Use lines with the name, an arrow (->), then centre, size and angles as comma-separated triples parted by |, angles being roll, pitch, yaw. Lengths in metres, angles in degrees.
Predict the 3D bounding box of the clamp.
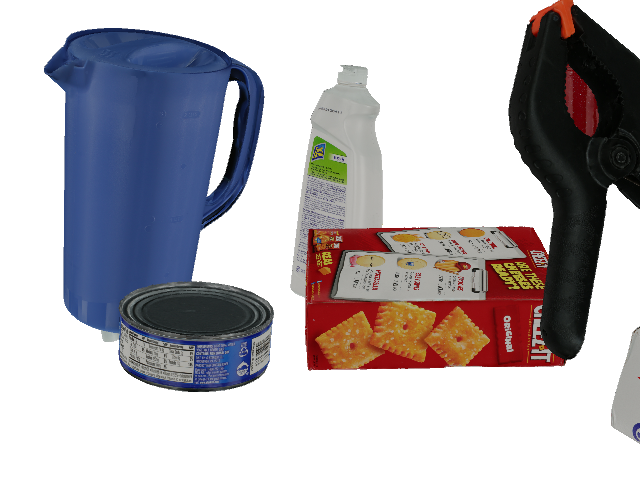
clamp -> 0.133, -0.029, 0.525 | 0.120, 0.171, 0.039 | -30, 2, -22

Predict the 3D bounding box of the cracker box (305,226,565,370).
cracker box -> 0.094, 0.048, 0.932 | 0.213, 0.072, 0.164 | 0, 22, 0

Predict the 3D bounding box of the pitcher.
pitcher -> -0.144, -0.050, 0.901 | 0.149, 0.243, 0.145 | 14, 23, 9

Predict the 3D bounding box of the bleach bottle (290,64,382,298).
bleach bottle -> 0.028, -0.058, 1.136 | 0.103, 0.251, 0.067 | 16, 16, 37

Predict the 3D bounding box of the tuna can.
tuna can -> -0.069, 0.053, 0.595 | 0.086, 0.034, 0.086 | 4, 16, -1

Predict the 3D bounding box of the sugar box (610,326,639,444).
sugar box -> 0.302, 0.137, 0.778 | 0.176, 0.093, 0.048 | 28, 36, 37

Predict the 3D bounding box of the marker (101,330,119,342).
marker -> -0.234, 0.050, 1.139 | 0.020, 0.121, 0.020 | -7, 19, 2

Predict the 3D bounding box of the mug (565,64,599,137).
mug -> 0.280, -0.155, 1.108 | 0.117, 0.081, 0.093 | -15, 25, -25
